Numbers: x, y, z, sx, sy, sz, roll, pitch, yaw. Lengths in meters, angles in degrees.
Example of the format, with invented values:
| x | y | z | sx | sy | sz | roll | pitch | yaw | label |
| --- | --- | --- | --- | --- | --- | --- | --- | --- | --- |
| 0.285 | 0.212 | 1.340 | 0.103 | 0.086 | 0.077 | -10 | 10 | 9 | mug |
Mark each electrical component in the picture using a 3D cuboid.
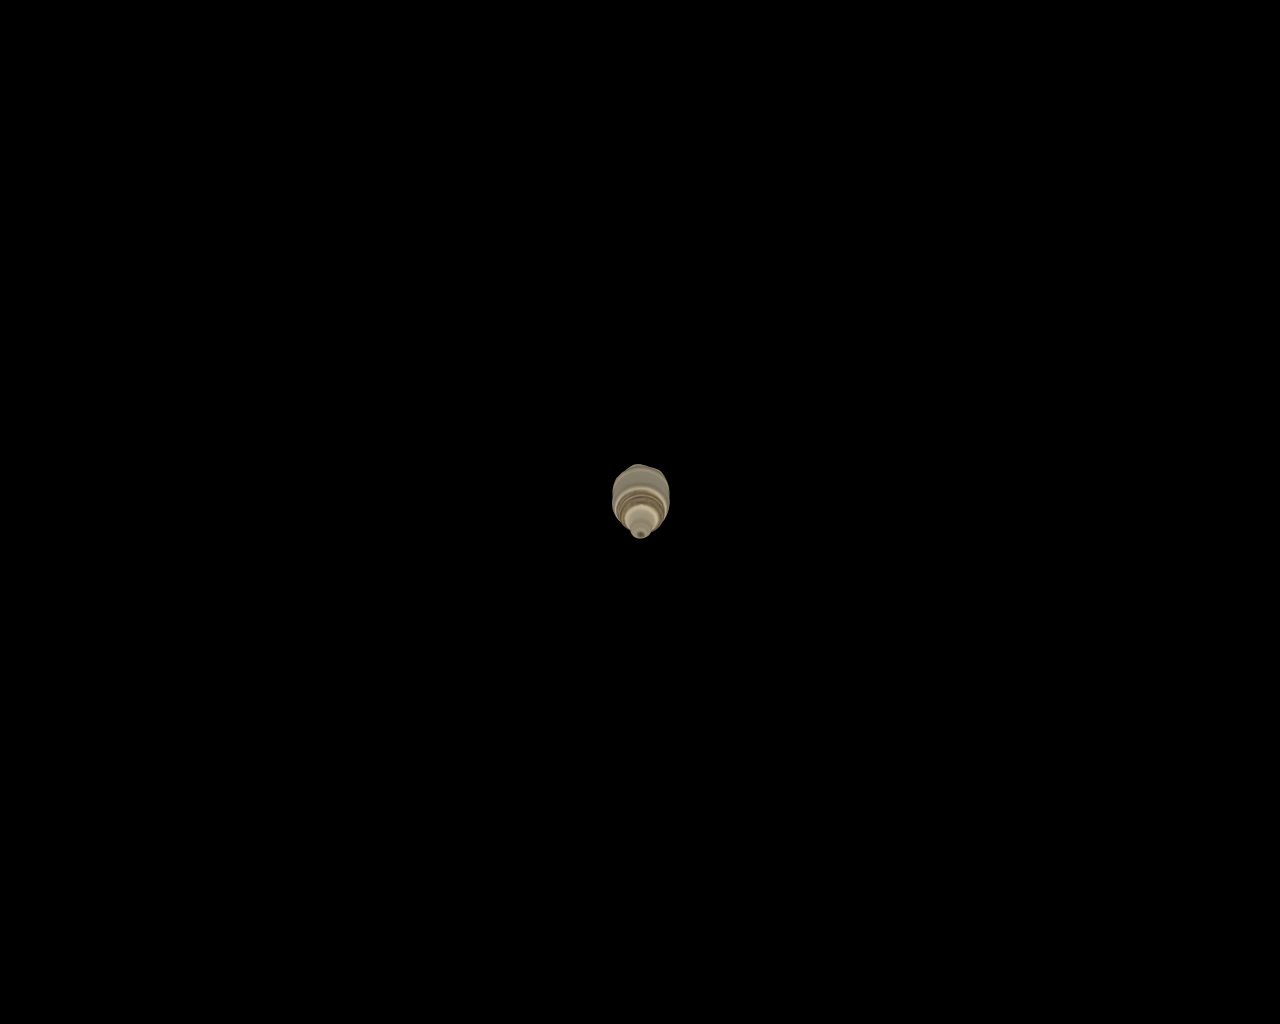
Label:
| x | y | z | sx | sy | sz | roll | pitch | yaw | label |
| --- | --- | --- | --- | --- | --- | --- | --- | --- | --- |
| 0.001 | -0.003 | 0.650 | 0.035 | 0.035 | 0.061 | 0 | 32 | 0 | electrical component |
